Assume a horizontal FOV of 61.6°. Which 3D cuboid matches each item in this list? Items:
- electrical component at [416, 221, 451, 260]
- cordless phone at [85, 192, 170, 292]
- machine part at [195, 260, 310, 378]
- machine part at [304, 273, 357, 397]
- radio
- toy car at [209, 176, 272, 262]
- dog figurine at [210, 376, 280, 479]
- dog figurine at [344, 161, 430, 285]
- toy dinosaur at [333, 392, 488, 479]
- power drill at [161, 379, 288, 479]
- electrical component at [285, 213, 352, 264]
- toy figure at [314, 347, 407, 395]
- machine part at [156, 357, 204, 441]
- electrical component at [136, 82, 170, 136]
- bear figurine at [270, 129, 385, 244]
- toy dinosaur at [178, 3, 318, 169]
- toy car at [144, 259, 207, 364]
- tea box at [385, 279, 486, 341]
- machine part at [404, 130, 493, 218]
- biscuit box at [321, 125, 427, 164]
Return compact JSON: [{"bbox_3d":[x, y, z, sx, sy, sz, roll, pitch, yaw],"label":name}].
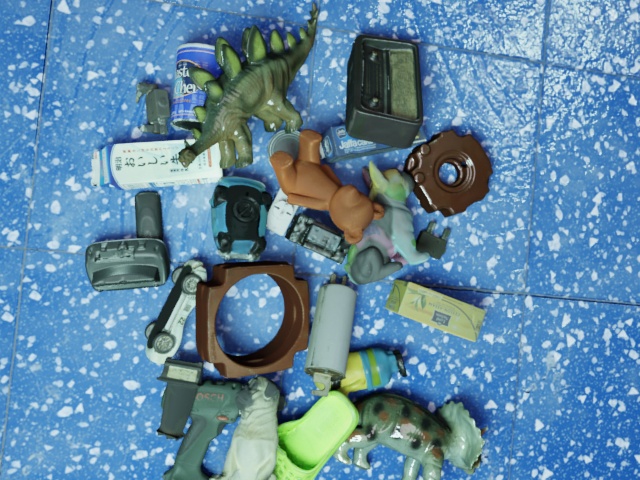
[{"bbox_3d":[0.229,0.012,1.106,0.063,0.021,0.094,26,85,-8],"label":"electrical component"},{"bbox_3d":[-0.359,-0.001,0.998,0.147,0.088,0.184,-4,79,-8],"label":"cordless phone"},{"bbox_3d":[-0.124,0.140,0.988,0.201,0.087,0.201,-2,96,-29],"label":"machine part"},{"bbox_3d":[0.022,0.172,1.010,0.079,0.079,0.243,15,58,-8],"label":"machine part"},{"bbox_3d":[0.118,-0.285,1.017,0.131,0.073,0.230,9,55,-7],"label":"radio"},{"bbox_3d":[-0.153,-0.031,1.005,0.109,0.103,0.161,4,72,-21],"label":"toy car"},{"bbox_3d":[-0.113,0.357,0.958,0.121,0.172,0.190,16,52,-3],"label":"dog figurine"},{"bbox_3d":[0.111,-0.040,1.050,0.192,0.108,0.219,-21,88,-6],"label":"dog figurine"},{"bbox_3d":[0.151,0.370,1.047,0.405,0.131,0.192,24,70,-1],"label":"toy dinosaur"},{"bbox_3d":[-0.194,0.365,1.007,0.232,0.086,0.207,16,91,-7],"label":"power drill"},{"bbox_3d":[-0.002,-0.003,1.014,0.115,0.134,0.058,23,89,-10],"label":"electrical component"},{"bbox_3d":[0.075,0.252,1.050,0.180,0.082,0.089,-16,73,-2],"label":"toy figure"},{"bbox_3d":[-0.254,0.282,0.958,0.084,0.039,0.139,9,80,-12],"label":"machine part"},{"bbox_3d":[-0.315,-0.244,1.006,0.045,0.078,0.102,-6,96,-33],"label":"electrical component"},{"bbox_3d":[0.017,-0.091,0.965,0.196,0.131,0.120,33,59,27],"label":"bear figurine"},{"bbox_3d":[-0.111,-0.279,0.972,0.471,0.105,0.198,-52,129,-38],"label":"toy dinosaur"},{"bbox_3d":[-0.267,0.130,0.998,0.056,0.074,0.201,28,84,-34],"label":"toy car"},{"bbox_3d":[0.226,0.138,1.066,0.170,0.098,0.068,20,86,-7],"label":"tea box"},{"bbox_3d":[0.264,-0.136,1.097,0.179,0.056,0.179,0,89,-10],"label":"machine part"},{"bbox_3d":[0.105,-0.199,1.050,0.203,0.063,0.059,-14,91,-22],"label":"biscuit box"}]
